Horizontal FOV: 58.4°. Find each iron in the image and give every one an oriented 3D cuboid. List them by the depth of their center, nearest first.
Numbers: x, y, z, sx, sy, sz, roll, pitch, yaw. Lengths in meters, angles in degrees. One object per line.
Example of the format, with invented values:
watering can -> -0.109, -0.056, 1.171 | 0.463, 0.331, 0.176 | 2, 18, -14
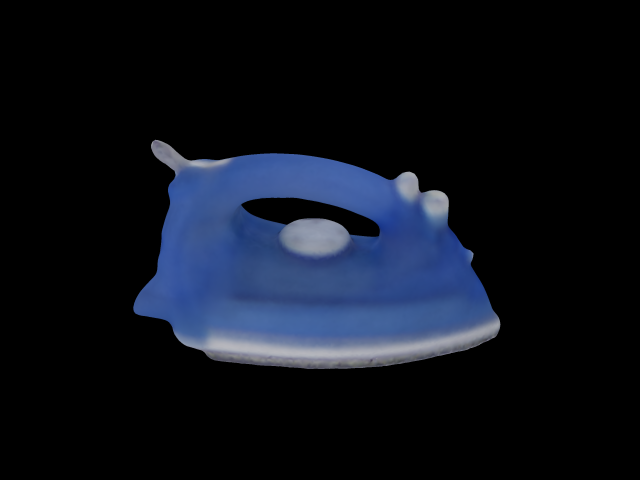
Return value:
iron -> 0.004, 0.001, 0.400 | 0.258, 0.141, 0.118 | 3, 32, 5
